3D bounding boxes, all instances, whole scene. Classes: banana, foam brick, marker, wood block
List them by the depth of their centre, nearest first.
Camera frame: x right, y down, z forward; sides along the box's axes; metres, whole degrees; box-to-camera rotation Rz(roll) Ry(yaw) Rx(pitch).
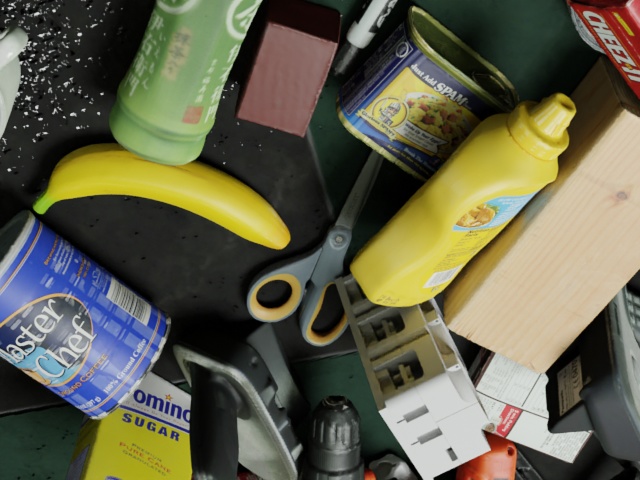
[{"bbox_3d":[0.041,-0.160,0.720,0.020,0.020,0.121,26,121,-15],"label":"marker"},{"bbox_3d":[-0.022,-0.120,0.730,0.051,0.053,0.078,17,122,-9],"label":"foam brick"},{"bbox_3d":[0.182,-0.014,0.772,0.090,0.090,0.206,27,121,-14],"label":"wood block"},{"bbox_3d":[-0.116,-0.037,0.801,0.197,0.037,0.070,10,141,-4],"label":"banana"}]

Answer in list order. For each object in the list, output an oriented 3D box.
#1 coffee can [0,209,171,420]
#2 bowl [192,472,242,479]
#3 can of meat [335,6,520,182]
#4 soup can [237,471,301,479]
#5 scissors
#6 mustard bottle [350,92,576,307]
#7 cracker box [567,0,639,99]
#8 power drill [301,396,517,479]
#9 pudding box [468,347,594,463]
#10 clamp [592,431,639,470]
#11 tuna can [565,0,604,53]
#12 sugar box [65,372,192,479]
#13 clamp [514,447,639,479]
[{"bbox_3d":[-0.202,0.059,0.825,0.140,0.103,0.103,40,116,-22],"label":"coffee can"},{"bbox_3d":[-0.096,0.292,1.008,0.162,0.055,0.162,1,123,1],"label":"bowl"},{"bbox_3d":[0.073,-0.096,0.739,0.102,0.057,0.084,33,120,-22],"label":"can of meat"},{"bbox_3d":[-0.045,0.233,0.941,0.102,0.068,0.068,-14,125,-15],"label":"soup can"},{"bbox_3d":[-0.005,0.001,0.832,0.096,0.016,0.202,5,124,-3],"label":"scissors"},{"bbox_3d":[0.104,-0.030,0.720,0.096,0.058,0.192,-13,153,-43],"label":"mustard bottle"},{"bbox_3d":[0.275,-0.158,0.635,0.213,0.072,0.164,-46,114,-3],"label":"cracker box"},{"bbox_3d":[0.072,0.206,0.901,0.187,0.057,0.184,-5,112,-20],"label":"power drill"},{"bbox_3d":[0.180,0.128,0.891,0.113,0.039,0.090,21,121,-4],"label":"pudding box"},{"bbox_3d":[0.329,0.218,0.951,0.165,0.036,0.210,-6,124,16],"label":"clamp"},{"bbox_3d":[0.205,-0.166,0.702,0.086,0.033,0.086,1,124,1],"label":"tuna can"},{"bbox_3d":[-0.150,0.180,0.861,0.093,0.176,0.048,34,121,-20],"label":"sugar box"},{"bbox_3d":[0.214,0.248,0.973,0.120,0.039,0.171,18,133,13],"label":"clamp"}]
